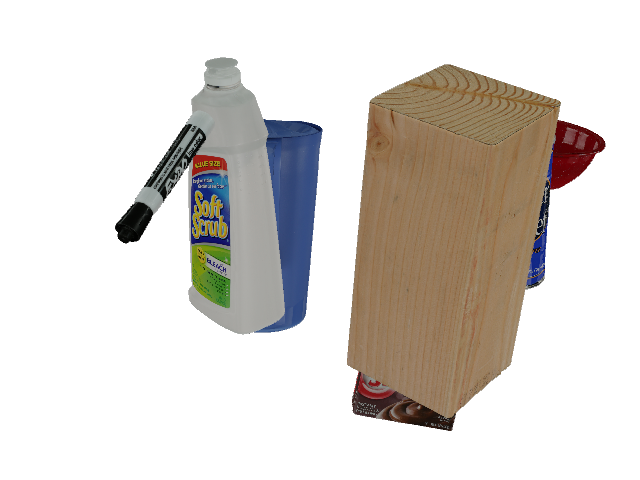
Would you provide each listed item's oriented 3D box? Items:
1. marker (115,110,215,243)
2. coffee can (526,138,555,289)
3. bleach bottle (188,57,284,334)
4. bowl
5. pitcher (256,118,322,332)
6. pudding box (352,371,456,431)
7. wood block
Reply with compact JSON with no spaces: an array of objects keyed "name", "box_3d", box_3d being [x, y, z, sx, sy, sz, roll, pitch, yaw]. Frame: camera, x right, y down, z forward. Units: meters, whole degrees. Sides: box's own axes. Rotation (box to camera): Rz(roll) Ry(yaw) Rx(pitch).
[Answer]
[{"name":"marker","box_3d":[-0.110,-0.045,0.755,0.020,0.121,0.020,19,-34,14]},{"name":"coffee can","box_3d":[0.164,-0.034,1.006,0.103,0.140,0.103,0,17,0]},{"name":"bleach bottle","box_3d":[-0.084,-0.043,0.967,0.068,0.251,0.103,-23,35,-32]},{"name":"bowl","box_3d":[0.238,-0.098,1.218,0.162,0.055,0.162,5,22,-2]},{"name":"pitcher","box_3d":[-0.068,-0.017,1.245,0.145,0.243,0.148,14,20,39]},{"name":"pudding box","box_3d":[0.097,0.151,1.159,0.113,0.090,0.039,9,22,-2]},{"name":"wood block","box_3d":[0.085,0.001,0.714,0.091,0.206,0.090,25,37,31]}]
